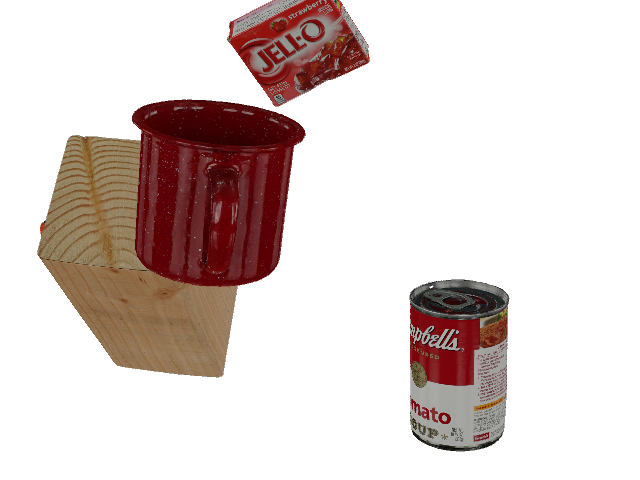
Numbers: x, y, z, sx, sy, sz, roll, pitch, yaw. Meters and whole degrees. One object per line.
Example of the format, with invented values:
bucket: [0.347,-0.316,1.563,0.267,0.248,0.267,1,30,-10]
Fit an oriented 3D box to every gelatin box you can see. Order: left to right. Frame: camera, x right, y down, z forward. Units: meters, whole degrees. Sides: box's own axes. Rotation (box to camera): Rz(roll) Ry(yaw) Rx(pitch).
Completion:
gelatin box: [-0.017,-0.154,0.835,0.089,0.030,0.073,-23,-52,19]

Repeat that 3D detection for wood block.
wood block: [-0.119,0.020,0.757,0.090,0.091,0.206,6,-24,7]

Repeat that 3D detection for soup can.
soup can: [0.096,0.086,0.744,0.068,0.102,0.068,-1,18,0]

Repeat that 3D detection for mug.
mug: [-0.056,-0.022,0.575,0.093,0.081,0.117,2,21,-14]

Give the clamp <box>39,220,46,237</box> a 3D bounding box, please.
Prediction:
clamp: [-0.179,-0.023,1.021,0.171,0.039,0.120,-2,34,-11]
